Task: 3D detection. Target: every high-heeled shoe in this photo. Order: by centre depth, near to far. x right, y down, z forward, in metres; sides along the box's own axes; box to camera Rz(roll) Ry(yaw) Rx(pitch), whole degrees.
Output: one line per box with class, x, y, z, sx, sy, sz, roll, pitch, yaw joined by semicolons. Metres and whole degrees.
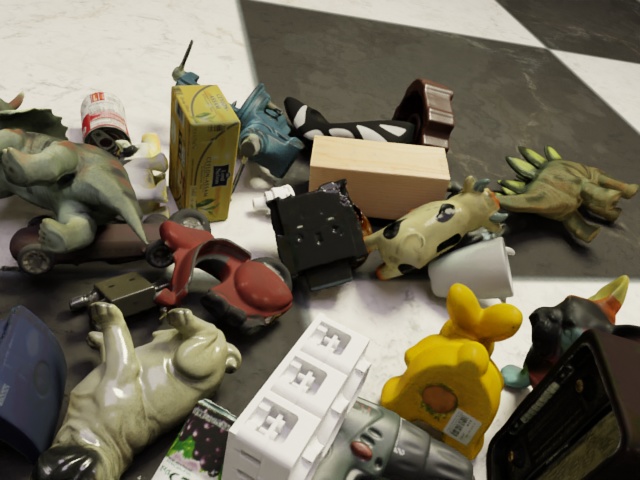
high-heeled shoe;0.044;-0.210;0.930;0.249;0.145;0.086;51;16;21

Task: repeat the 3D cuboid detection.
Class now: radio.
radio;0.234;0.197;0.494;0.073;0.229;0.131;18;40;-1

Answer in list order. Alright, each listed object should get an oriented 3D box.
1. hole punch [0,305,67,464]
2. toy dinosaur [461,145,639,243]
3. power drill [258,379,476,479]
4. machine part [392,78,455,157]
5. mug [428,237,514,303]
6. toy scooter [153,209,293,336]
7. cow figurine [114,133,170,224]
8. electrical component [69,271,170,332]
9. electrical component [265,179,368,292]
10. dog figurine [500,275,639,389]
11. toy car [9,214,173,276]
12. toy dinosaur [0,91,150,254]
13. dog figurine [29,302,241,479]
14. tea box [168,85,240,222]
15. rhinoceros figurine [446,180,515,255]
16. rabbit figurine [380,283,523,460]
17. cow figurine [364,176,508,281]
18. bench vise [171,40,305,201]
hole punch;-0.280;0.130;0.482;0.092;0.115;0.142;13;41;-18
toy dinosaur;0.420;-0.086;0.956;0.199;0.105;0.471;37;32;31
power drill;0.018;0.231;0.495;0.232;0.085;0.207;27;46;13
machine part;0.173;-0.185;0.937;0.056;0.179;0.179;10;42;-14
mug;0.211;0.056;0.749;0.107;0.109;0.081;-9;8;22
toy scooter;-0.119;0.052;0.620;0.184;0.075;0.135;36;36;-10
cow figurine;-0.264;-0.089;0.761;0.098;0.068;0.167;-6;45;-16
electrical component;-0.222;0.074;0.615;0.102;0.045;0.078;-23;27;-40
electrical component;-0.001;-0.002;0.709;0.115;0.058;0.134;-17;85;0
dog figurine;0.301;0.141;0.587;0.192;0.219;0.108;17;45;0
toy car;-0.267;0.007;0.662;0.202;0.053;0.089;-2;25;-22
toy dinosaur;-0.316;-0.080;0.648;0.405;0.131;0.192;23;30;15
dog figurine;-0.162;0.171;0.500;0.172;0.121;0.190;4;57;-10
tea box;-0.164;-0.115;0.743;0.068;0.169;0.098;-10;50;-26
rhinoceros figurine;0.238;-0.015;0.852;0.112;0.073;0.190;15;38;-19
rabbit figurine;0.157;0.130;0.620;0.122;0.162;0.173;21;22;19
cow figurine;0.164;-0.021;0.736;0.195;0.127;0.085;-28;93;-26
bench vise;-0.140;-0.196;0.863;0.240;0.129;0.224;34;33;-8
